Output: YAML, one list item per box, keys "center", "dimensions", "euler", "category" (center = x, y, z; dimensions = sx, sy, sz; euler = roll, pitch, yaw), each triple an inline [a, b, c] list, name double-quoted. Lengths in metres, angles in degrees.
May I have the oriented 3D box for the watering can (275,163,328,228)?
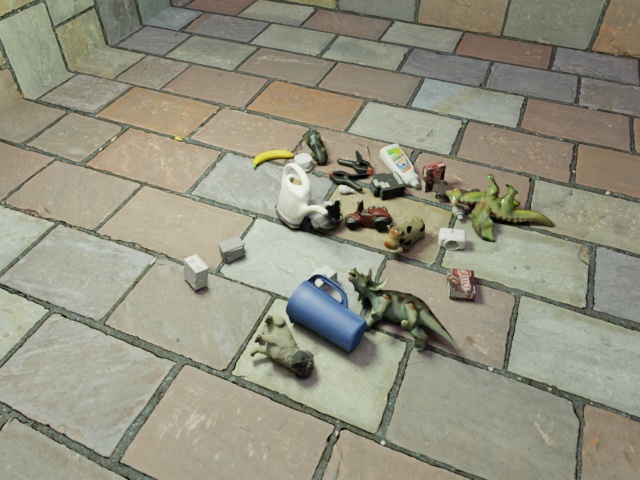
- center: [-0.078, -0.137, 1.931]
  dimensions: [0.104, 0.219, 0.355]
  euler: [-3, 42, -29]
  category: "watering can"

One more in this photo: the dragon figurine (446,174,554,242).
- center: [0.675, -0.095, 1.975]
  dimensions: [0.412, 0.120, 0.245]
  euler: [35, 74, 10]
  category: "dragon figurine"

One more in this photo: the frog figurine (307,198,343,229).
- center: [0.006, -0.100, 1.993]
  dimensions: [0.158, 0.121, 0.140]
  euler: [-8, 40, 47]
  category: "frog figurine"
